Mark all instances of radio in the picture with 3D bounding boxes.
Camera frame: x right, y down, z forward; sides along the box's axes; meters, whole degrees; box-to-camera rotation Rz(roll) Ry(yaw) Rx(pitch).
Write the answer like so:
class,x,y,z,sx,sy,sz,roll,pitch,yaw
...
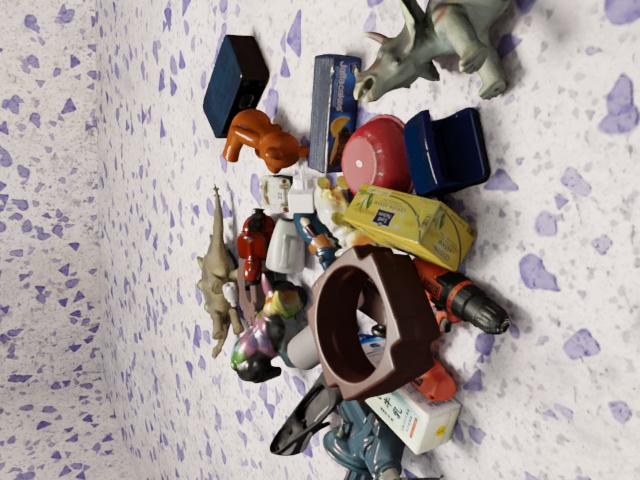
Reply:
class,x,y,z,sx,sy,sz,roll,pitch,yaw
radio,-0.202,-0.350,1.260,0.131,0.073,0.229,65,145,23

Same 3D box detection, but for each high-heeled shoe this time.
class,x,y,z,sx,sy,sz,roll,pitch,yaw
high-heeled shoe,-0.021,0.322,1.053,0.086,0.145,0.248,44,133,43

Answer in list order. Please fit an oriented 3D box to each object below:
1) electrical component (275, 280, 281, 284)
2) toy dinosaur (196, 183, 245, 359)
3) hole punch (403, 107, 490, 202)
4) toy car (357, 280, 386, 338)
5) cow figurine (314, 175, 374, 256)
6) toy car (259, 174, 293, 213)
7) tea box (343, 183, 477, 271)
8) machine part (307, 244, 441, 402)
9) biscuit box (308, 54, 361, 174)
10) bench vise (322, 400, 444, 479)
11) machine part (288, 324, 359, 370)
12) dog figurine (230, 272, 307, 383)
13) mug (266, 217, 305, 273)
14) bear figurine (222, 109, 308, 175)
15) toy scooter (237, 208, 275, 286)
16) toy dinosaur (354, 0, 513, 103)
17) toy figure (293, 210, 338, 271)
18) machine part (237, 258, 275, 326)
class,x,y,z,sx,sy,sz,roll,pitch,yaw
electrical component,-0.089,0.127,1.228,0.094,0.021,0.063,10,105,59
toy dinosaur,-0.270,0.093,1.431,0.199,0.105,0.470,29,116,55
hole punch,0.156,-0.117,0.745,0.116,0.092,0.142,-18,85,60
toy car,0.082,0.099,0.930,0.202,0.053,0.089,25,107,58
cow figurine,0.039,-0.026,0.956,0.098,0.068,0.167,108,145,-57
toy car,-0.093,-0.098,1.123,0.202,0.056,0.073,-150,56,-73
tea box,0.127,-0.022,0.783,0.170,0.098,0.068,21,80,55
machine part,0.075,0.124,0.808,0.201,0.087,0.201,-49,49,45
biscuit box,0.024,-0.221,0.948,0.063,0.059,0.202,30,122,52
bench vise,0.072,0.395,0.931,0.224,0.129,0.240,37,109,57
machine part,0.003,0.196,1.053,0.243,0.079,0.079,-47,58,49
dog figurine,-0.113,0.182,1.147,0.109,0.191,0.218,47,149,51
mug,-0.070,0.010,1.107,0.109,0.081,0.107,-58,-26,-79
bear figurine,-0.109,-0.186,1.115,0.196,0.120,0.131,47,137,34
toy scooter,-0.140,-0.004,1.164,0.135,0.075,0.184,86,-172,-53
toy dinosaur,0.193,-0.313,0.630,0.404,0.131,0.192,-53,53,40
toy figure,-0.004,-0.003,1.034,0.057,0.064,0.155,-55,50,29
machine part,-0.153,0.116,1.270,0.179,0.056,0.179,174,90,-69
